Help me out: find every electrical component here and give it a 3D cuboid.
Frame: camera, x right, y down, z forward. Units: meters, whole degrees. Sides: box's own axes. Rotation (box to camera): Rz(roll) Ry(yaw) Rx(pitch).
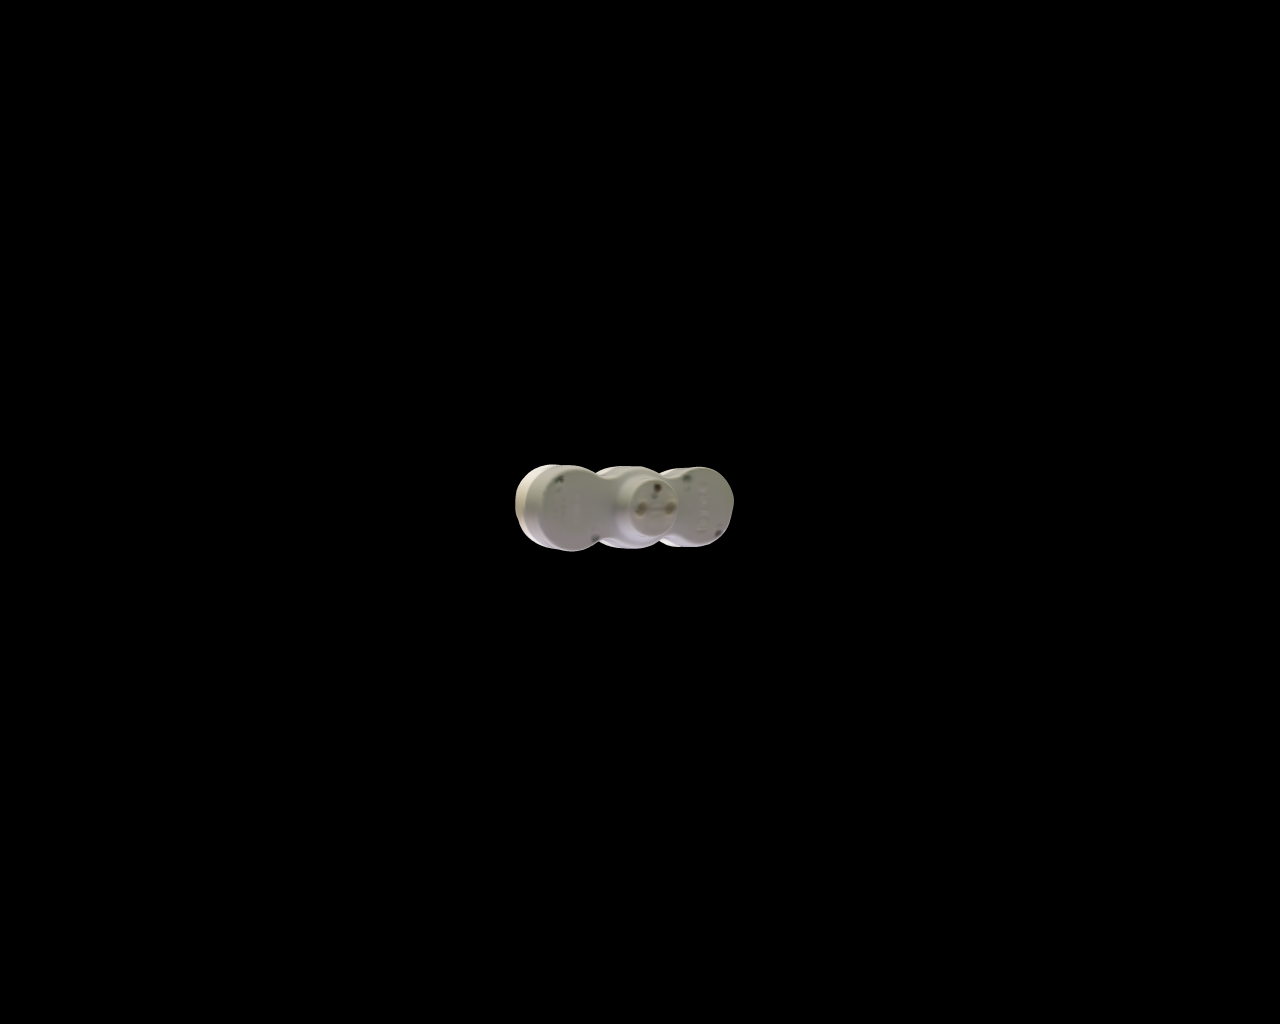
[{"bbox_3d":[0.001,-0.003,0.650,0.138,0.052,0.073,0,0,-28],"label":"electrical component"}]
